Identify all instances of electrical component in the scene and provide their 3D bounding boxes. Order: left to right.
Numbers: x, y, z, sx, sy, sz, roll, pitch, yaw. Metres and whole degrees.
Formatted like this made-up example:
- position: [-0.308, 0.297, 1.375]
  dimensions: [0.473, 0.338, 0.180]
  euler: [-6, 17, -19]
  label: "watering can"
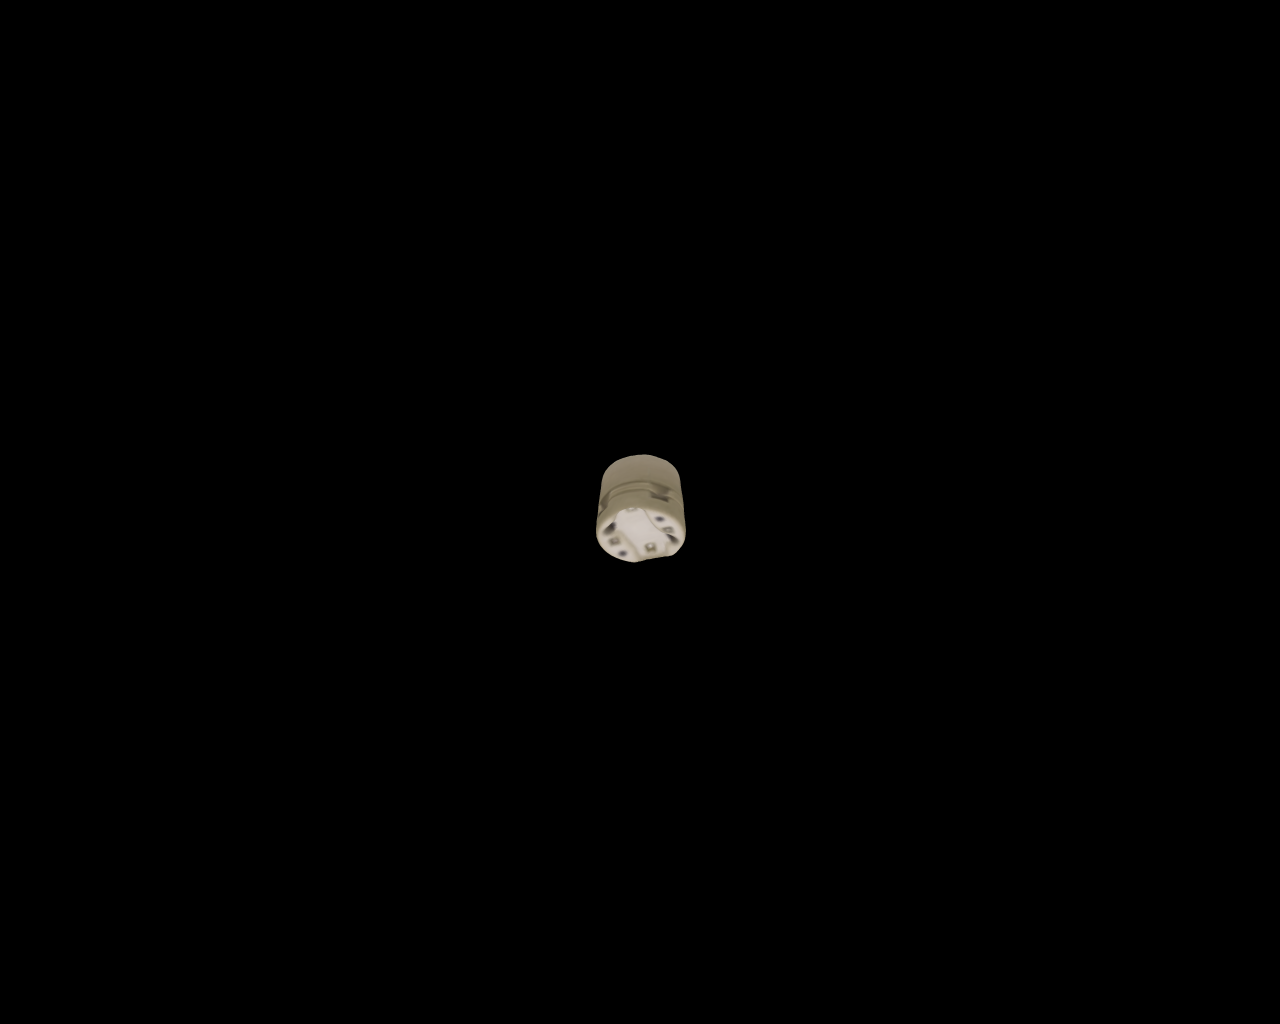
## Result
- position: [0.001, -0.003, 0.650]
  dimensions: [0.055, 0.047, 0.055]
  euler: [0, -41, 0]
  label: "electrical component"
